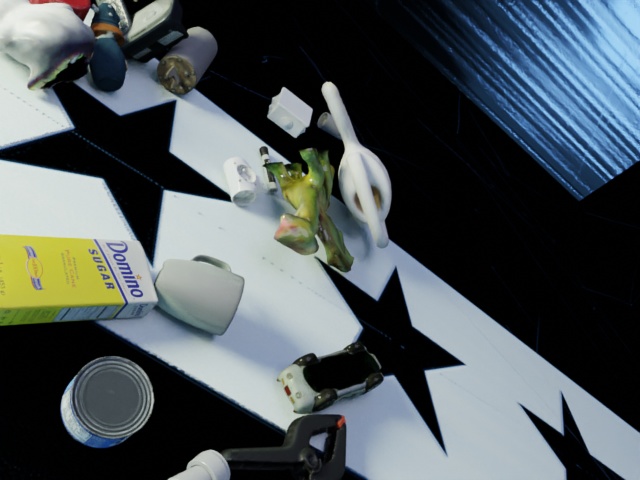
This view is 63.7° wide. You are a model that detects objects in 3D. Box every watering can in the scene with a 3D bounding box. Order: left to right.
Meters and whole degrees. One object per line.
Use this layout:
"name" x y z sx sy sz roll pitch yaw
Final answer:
"watering can" 0.081 -0.154 1.067 0.226 0.104 0.345 -67 139 -77

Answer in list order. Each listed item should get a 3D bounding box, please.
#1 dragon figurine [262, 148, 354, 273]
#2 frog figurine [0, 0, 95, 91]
"dragon figurine" 0.003 -0.050 0.990 0.412 0.121 0.243 -12 83 -70
"frog figurine" -0.417 -0.310 0.748 0.158 0.121 0.140 52 50 -14
